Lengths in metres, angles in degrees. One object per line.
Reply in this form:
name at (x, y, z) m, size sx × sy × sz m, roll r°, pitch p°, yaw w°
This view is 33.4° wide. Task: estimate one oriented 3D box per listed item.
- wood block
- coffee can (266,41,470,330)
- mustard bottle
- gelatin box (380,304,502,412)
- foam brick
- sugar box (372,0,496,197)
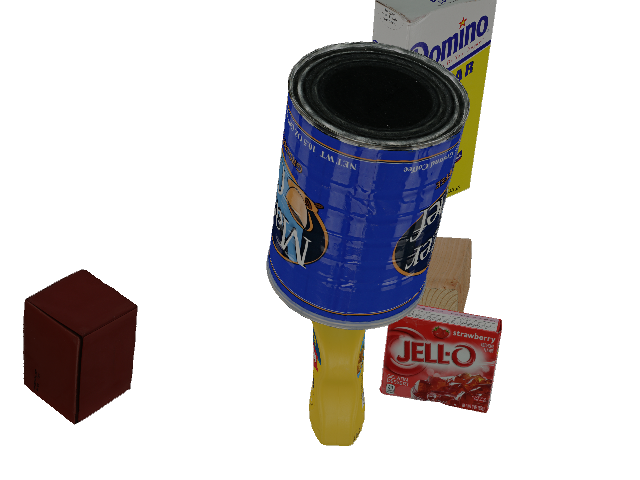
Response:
wood block at (0.174, 0.072, 1.621) m, size 0.091 × 0.090 × 0.206 m, roll 4°, pitch 22°, yaw 12°
coffee can at (0.025, -0.031, 0.636) m, size 0.102 × 0.140 × 0.103 m, roll 5°, pitch 42°, yaw -5°
mustard bottle at (0.018, 0.106, 1.051) m, size 0.058 × 0.192 × 0.096 m, roll 3°, pitch 37°, yaw 2°
gelatin box at (0.096, 0.093, 0.853) m, size 0.089 × 0.073 × 0.030 m, roll 10°, pitch 23°, yaw 11°
foam brick at (-0.158, 0.069, 0.699) m, size 0.053 × 0.078 × 0.051 m, roll 31°, pitch 40°, yaw 24°
sugar box at (0.082, -0.108, 0.826) m, size 0.093 × 0.176 × 0.048 m, roll -24°, pitch 46°, yaw -31°
